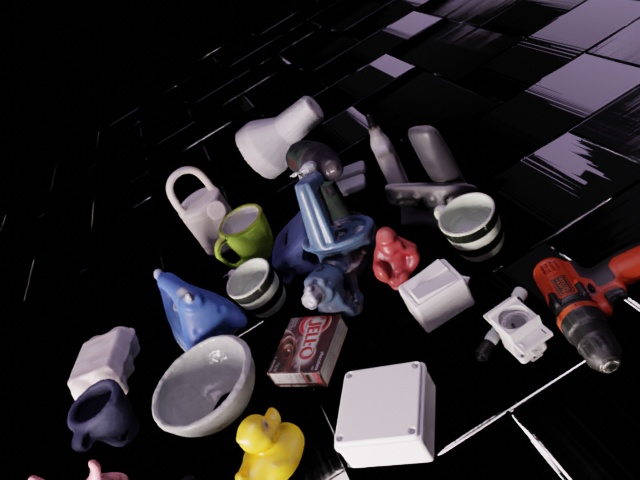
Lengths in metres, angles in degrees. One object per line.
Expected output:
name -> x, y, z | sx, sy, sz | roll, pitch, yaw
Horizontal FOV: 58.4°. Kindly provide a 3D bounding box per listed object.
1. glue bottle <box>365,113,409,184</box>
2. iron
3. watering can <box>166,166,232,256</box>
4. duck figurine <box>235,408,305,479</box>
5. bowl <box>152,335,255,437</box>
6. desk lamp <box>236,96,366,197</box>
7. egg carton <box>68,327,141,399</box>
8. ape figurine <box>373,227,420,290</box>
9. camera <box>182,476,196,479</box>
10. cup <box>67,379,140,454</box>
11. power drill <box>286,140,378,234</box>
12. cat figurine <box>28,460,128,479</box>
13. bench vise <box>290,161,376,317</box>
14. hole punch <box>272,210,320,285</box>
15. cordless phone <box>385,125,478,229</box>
glue bottle -> 0.120, -0.158, 1.053 | 0.037, 0.173, 0.078 | -22, 34, 13
iron -> -0.239, 0.108, 1.013 | 0.119, 0.142, 0.257 | -43, 35, -19
watering can -> -0.241, -0.069, 1.202 | 0.172, 0.194, 0.101 | -1, 43, 38
duck figurine -> -0.076, 0.263, 0.727 | 0.077, 0.086, 0.105 | 11, 51, 46
bowl -> -0.159, 0.228, 0.850 | 0.167, 0.075, 0.167 | -21, 34, 15
desk lamp -> -0.037, -0.176, 1.165 | 0.203, 0.214, 0.118 | -20, 34, 16
egg carton -> -0.387, 0.227, 1.037 | 0.107, 0.070, 0.150 | -23, 33, 11
ape figurine -> 0.113, 0.020, 0.896 | 0.077, 0.092, 0.076 | -23, 34, 11
camera -> -0.189, 0.356, 0.678 | 0.137, 0.101, 0.142 | -41, 34, -15
cup -> -0.329, 0.288, 0.885 | 0.091, 0.095, 0.118 | -17, 35, 21
power drill -> 0.020, -0.086, 1.004 | 0.075, 0.209, 0.229 | -36, 33, -7
cat figurine -> -0.346, 0.356, 0.788 | 0.128, 0.118, 0.067 | -38, 33, -10
bench vise -> 0.019, 0.000, 0.879 | 0.121, 0.220, 0.207 | -19, 35, 18
hole punch -> -0.044, 0.009, 1.037 | 0.101, 0.091, 0.108 | -21, 34, 15
cordless phone -> 0.167, -0.114, 0.945 | 0.147, 0.185, 0.094 | 2, 45, 40
